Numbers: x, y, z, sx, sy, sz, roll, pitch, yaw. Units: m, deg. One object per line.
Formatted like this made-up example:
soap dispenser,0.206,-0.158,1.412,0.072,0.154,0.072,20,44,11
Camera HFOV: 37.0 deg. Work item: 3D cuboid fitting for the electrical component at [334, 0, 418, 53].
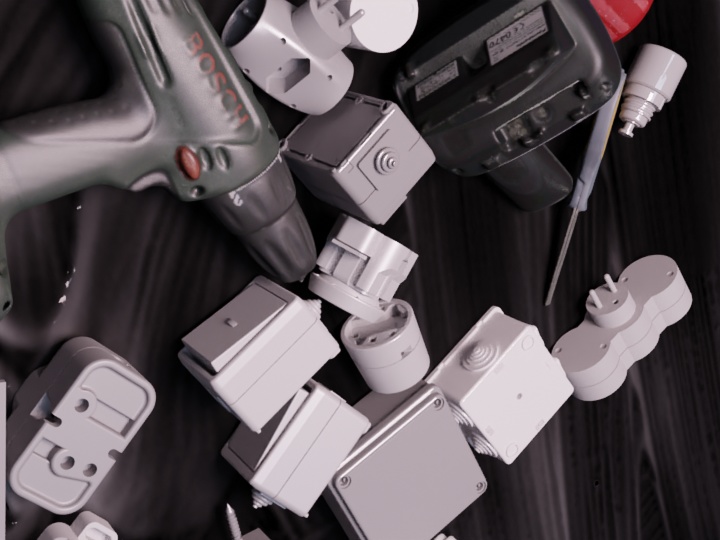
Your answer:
electrical component,0.031,-0.207,0.694,0.052,0.074,0.138,20,93,-35

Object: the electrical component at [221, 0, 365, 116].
electrical component,-0.033,-0.145,0.676,0.079,0.043,0.077,-33,131,30

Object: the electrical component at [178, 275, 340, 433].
electrical component,-0.065,0.047,0.717,0.096,0.062,0.061,-45,123,-13

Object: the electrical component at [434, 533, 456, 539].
electrical component,0.053,0.269,0.833,0.108,0.056,0.108,-45,157,-13

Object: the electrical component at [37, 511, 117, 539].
electrical component,-0.184,0.203,0.693,0.058,0.057,0.078,42,81,-34

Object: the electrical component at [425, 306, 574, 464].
electrical component,0.112,0.092,0.850,0.099,0.048,0.099,-46,123,-12

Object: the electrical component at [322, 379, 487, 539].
electrical component,0.026,0.150,0.809,0.109,0.056,0.108,-37,121,-17

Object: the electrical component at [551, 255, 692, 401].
electrical component,0.211,0.036,0.892,0.138,0.052,0.073,-44,123,-14

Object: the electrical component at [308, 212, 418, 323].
electrical component,0.000,0.000,0.743,0.057,0.058,0.078,-61,157,1

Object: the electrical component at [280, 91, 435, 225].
electrical component,0.002,-0.072,0.702,0.061,0.096,0.061,-49,125,-10

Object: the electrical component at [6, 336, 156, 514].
electrical component,-0.178,0.092,0.662,0.054,0.059,0.095,39,82,-34

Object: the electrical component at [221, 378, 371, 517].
electrical component,-0.052,0.120,0.746,0.061,0.062,0.096,39,83,-29

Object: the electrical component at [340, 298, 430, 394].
electrical component,0.020,0.056,0.779,0.055,0.055,0.047,-36,124,-18

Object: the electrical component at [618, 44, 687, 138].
electrical component,0.228,-0.143,0.857,0.040,0.040,0.078,26,90,-35

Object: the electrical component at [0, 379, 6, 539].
electrical component,-0.298,0.111,0.592,0.186,0.060,0.105,-4,106,-31
